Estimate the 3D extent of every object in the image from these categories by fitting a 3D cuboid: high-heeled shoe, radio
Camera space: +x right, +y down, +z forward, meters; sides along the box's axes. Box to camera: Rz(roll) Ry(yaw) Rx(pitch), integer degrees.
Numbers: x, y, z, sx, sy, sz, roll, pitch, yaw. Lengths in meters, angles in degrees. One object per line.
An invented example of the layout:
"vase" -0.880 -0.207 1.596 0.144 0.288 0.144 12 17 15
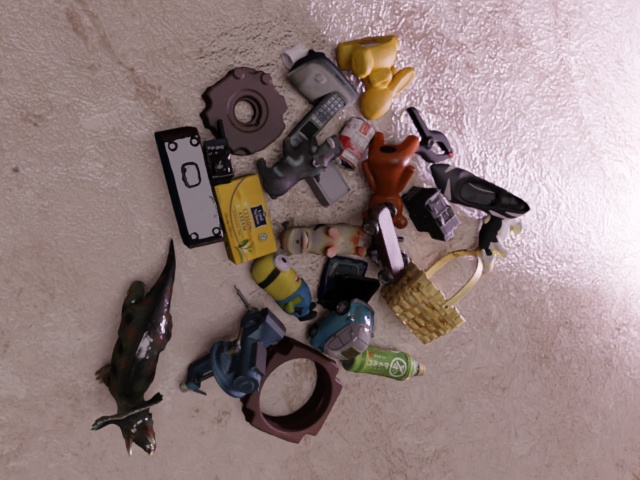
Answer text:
"high-heeled shoe" 0.390 -0.119 1.309 0.248 0.145 0.086 24 87 -27
"radio" -0.251 -0.101 1.031 0.073 0.131 0.229 -17 104 -19

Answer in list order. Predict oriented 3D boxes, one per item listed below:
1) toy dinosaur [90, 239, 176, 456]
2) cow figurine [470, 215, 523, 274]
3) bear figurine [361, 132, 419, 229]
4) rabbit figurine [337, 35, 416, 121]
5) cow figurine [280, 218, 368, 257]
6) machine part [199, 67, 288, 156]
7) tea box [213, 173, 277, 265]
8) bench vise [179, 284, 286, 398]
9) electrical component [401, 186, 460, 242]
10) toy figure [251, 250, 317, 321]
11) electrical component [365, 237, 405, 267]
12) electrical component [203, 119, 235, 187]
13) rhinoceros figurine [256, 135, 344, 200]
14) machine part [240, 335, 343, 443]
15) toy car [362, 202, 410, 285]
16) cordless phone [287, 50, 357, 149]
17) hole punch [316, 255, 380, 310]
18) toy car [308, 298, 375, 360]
"toy dinosaur" -0.334 0.202 1.007 0.131 0.192 0.404 11 94 -27
"cow figurine" 0.444 0.001 1.393 0.098 0.068 0.167 38 79 -19
"bear figurine" 0.160 -0.131 1.234 0.132 0.120 0.195 -65 156 -48
"rabbit figurine" 0.122 -0.356 1.189 0.162 0.122 0.173 -24 121 -29
"cow figurine" -0.002 -0.004 1.175 0.195 0.127 0.085 -3 98 -39
"machine part" -0.152 -0.260 1.094 0.179 0.056 0.179 -4 101 -23
"tea box" -0.160 -0.045 1.116 0.098 0.068 0.169 -20 104 -19
"bench vise" -0.189 0.238 1.105 0.241 0.224 0.128 -30 131 16
"electrical component" 0.266 -0.060 1.279 0.058 0.115 0.134 -39 109 -12
"toy figure" -0.077 0.103 1.169 0.089 0.082 0.180 -38 114 -13
"electrical component" 0.156 0.025 1.280 0.102 0.045 0.078 9 95 -26
"electrical component" -0.197 -0.168 1.024 0.048 0.075 0.119 -12 90 -16
"rhinoceros figurine" -0.040 -0.160 1.120 0.190 0.112 0.073 -33 139 -9
"machine part" -0.067 0.332 1.204 0.201 0.087 0.201 31 85 -26
"toy car" 0.147 0.010 1.203 0.089 0.053 0.201 -46 129 -37
"cordless phone" -0.027 -0.289 1.130 0.184 0.089 0.146 -48 133 7
"hole punch" 0.059 0.101 1.235 0.142 0.092 0.115 11 124 -32
"toy car" 0.057 0.213 1.206 0.162 0.103 0.109 -38 132 9
